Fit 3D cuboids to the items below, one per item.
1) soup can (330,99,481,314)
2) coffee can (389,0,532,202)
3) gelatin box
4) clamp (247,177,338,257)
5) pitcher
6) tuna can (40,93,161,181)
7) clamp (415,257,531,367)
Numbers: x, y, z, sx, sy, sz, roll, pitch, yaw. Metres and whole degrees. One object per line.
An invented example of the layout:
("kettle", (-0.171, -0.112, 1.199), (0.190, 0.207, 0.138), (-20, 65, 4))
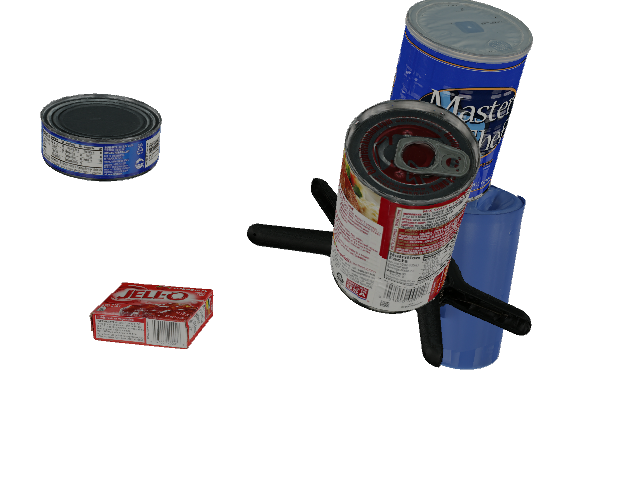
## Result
("soup can", (0.042, -0.015, 0.566), (0.068, 0.068, 0.102), (0, -37, -5))
("coffee can", (0.109, -0.116, 0.891), (0.102, 0.140, 0.103), (7, 36, -5))
("gelatin box", (-0.147, 0.064, 0.939), (0.089, 0.030, 0.073), (5, 20, 12))
("clamp", (0.028, 0.004, 1.262), (0.210, 0.036, 0.164), (32, 39, 23))
("pitcher", (0.191, 0.050, 1.448), (0.149, 0.243, 0.145), (4, 22, 5))
("tuna can", (-0.159, -0.075, 0.773), (0.086, 0.034, 0.086), (6, 28, -3))
("clamp", (0.124, 0.050, 1.047), (0.120, 0.039, 0.171), (-5, 44, -26))
